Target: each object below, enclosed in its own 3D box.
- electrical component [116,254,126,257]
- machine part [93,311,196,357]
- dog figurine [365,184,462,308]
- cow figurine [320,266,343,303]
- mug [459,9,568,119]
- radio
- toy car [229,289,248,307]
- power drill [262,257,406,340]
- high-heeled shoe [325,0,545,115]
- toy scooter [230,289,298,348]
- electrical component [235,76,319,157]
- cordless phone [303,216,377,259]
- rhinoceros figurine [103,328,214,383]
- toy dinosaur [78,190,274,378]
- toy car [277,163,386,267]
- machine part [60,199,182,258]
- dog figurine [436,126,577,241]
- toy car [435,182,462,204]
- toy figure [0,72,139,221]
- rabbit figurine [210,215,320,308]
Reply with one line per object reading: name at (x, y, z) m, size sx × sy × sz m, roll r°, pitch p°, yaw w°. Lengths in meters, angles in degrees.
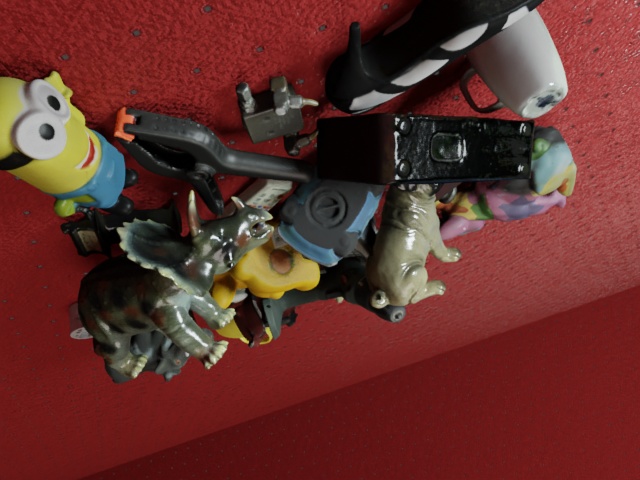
electrical component at (-0.240, 0.028, 0.766) m, size 0.094 × 0.021 × 0.063 m, roll -21°, pitch 126°, yaw 1°
machine part at (-0.318, 0.156, 0.973) m, size 0.179 × 0.056 × 0.179 m, roll -17°, pitch 155°, yaw -8°
dog figurine at (0.109, -0.017, 0.743) m, size 0.121 × 0.172 × 0.190 m, roll 7°, pitch 137°, yaw 32°
cow figurine at (0.082, 0.062, 1.038) m, size 0.195 × 0.085 × 0.127 m, roll -30°, pitch 160°, yaw 29°
mug at (0.203, -0.177, 0.573) m, size 0.080 × 0.107 × 0.109 m, roll 10°, pitch 141°, yaw -46°
radio at (0.122, -0.102, 0.606) m, size 0.229 × 0.073 × 0.131 m, roll -6°, pitch -169°, yaw -28°
toy car at (-0.207, 0.072, 0.851) m, size 0.201 × 0.073 × 0.056 m, roll 4°, pitch 151°, yaw -43°
power drill at (0.007, 0.089, 0.880) m, size 0.207 × 0.232 × 0.085 m, roll -23°, pitch 120°, yaw -5°
high-heeled shoe at (0.122, -0.193, 0.522) m, size 0.249 × 0.086 × 0.145 m, roll -17°, pitch 163°, yaw 2°
toy scooter at (-0.104, 0.127, 0.975) m, size 0.184 × 0.135 × 0.075 m, roll 2°, pitch 147°, yaw -43°
electrical component at (-0.043, -0.129, 0.569) m, size 0.078 × 0.045 × 0.102 m, roll -17°, pitch 157°, yaw -8°
cordless phone at (-0.002, -0.002, 0.845) m, size 0.184 × 0.089 × 0.146 m, roll -14°, pitch 159°, yaw 13°
rhinoceros figurine at (-0.261, 0.171, 0.855) m, size 0.190 × 0.112 × 0.073 m, roll -20°, pitch 154°, yaw 13°
toy dinosaur at (-0.232, 0.074, 0.683) m, size 0.405 × 0.131 × 0.192 m, roll -21°, pitch 114°, yaw 32°
toy car at (0.019, -0.054, 0.713) m, size 0.161 × 0.109 × 0.103 m, roll -59°, pitch -178°, yaw 8°
machine part at (-0.246, -0.013, 0.684) m, size 0.139 × 0.039 × 0.084 m, roll -12°, pitch 148°, yaw -11°
dog figurine at (0.274, -0.077, 0.855) m, size 0.219 × 0.108 × 0.191 m, roll -20°, pitch 158°, yaw 9°
toy car at (0.202, -0.112, 0.784) m, size 0.089 × 0.053 × 0.202 m, roll 7°, pitch 151°, yaw -27°
toy figure at (-0.242, -0.075, 0.495) m, size 0.089 × 0.082 × 0.180 m, roll -22°, pitch 159°, yaw 2°
rabbit figurine at (-0.104, 0.045, 0.810) m, size 0.162 × 0.121 × 0.173 m, roll -30°, pitch -170°, yaw -29°
